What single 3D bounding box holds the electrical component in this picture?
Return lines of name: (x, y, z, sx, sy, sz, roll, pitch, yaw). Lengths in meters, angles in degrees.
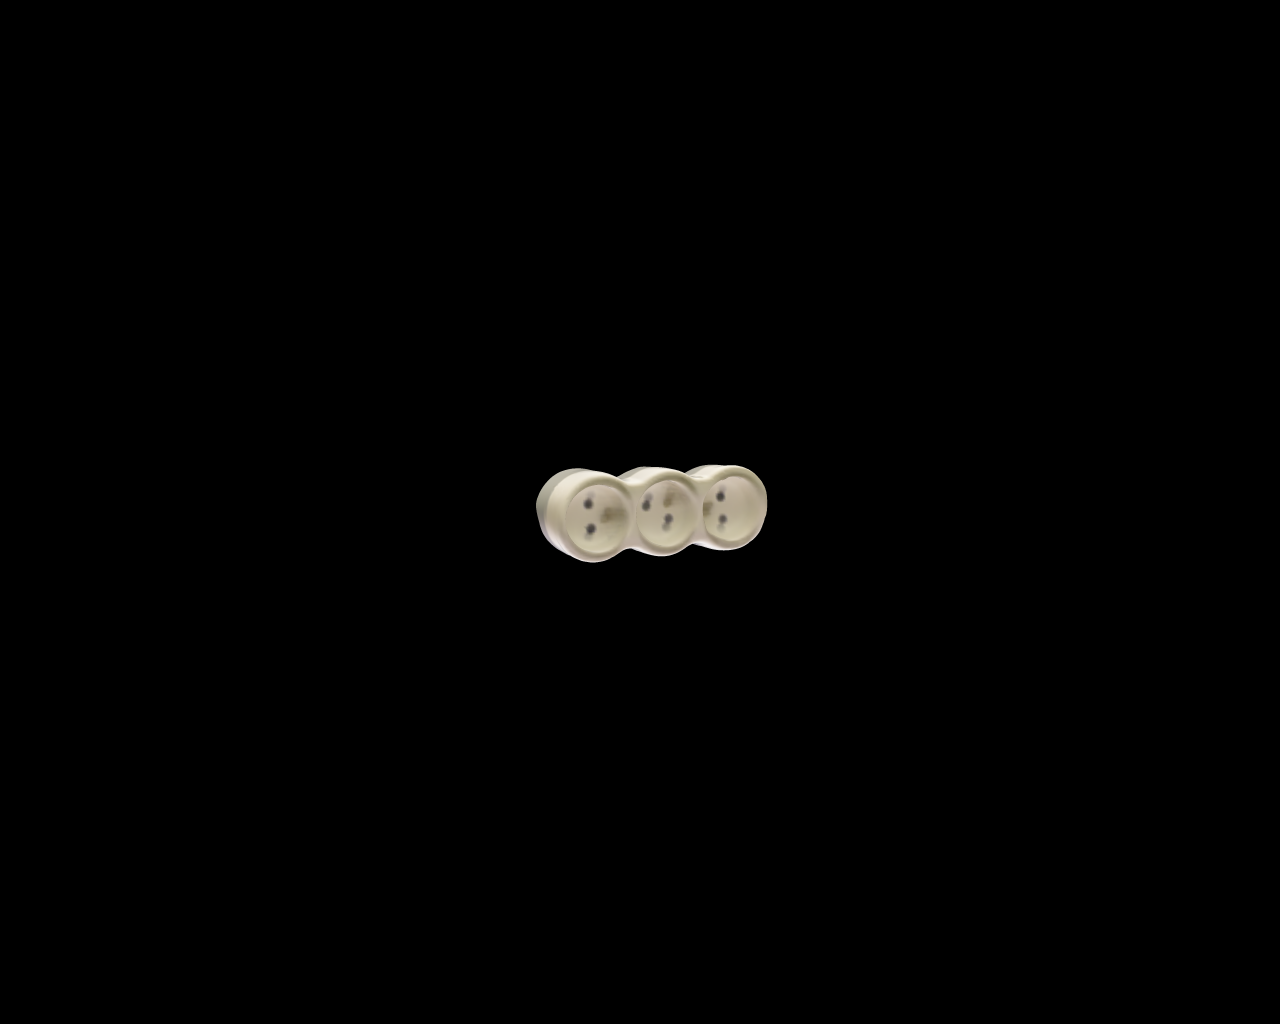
electrical component: (0.001, -0.003, 0.650, 0.138, 0.052, 0.074, -3, 8, -26)
